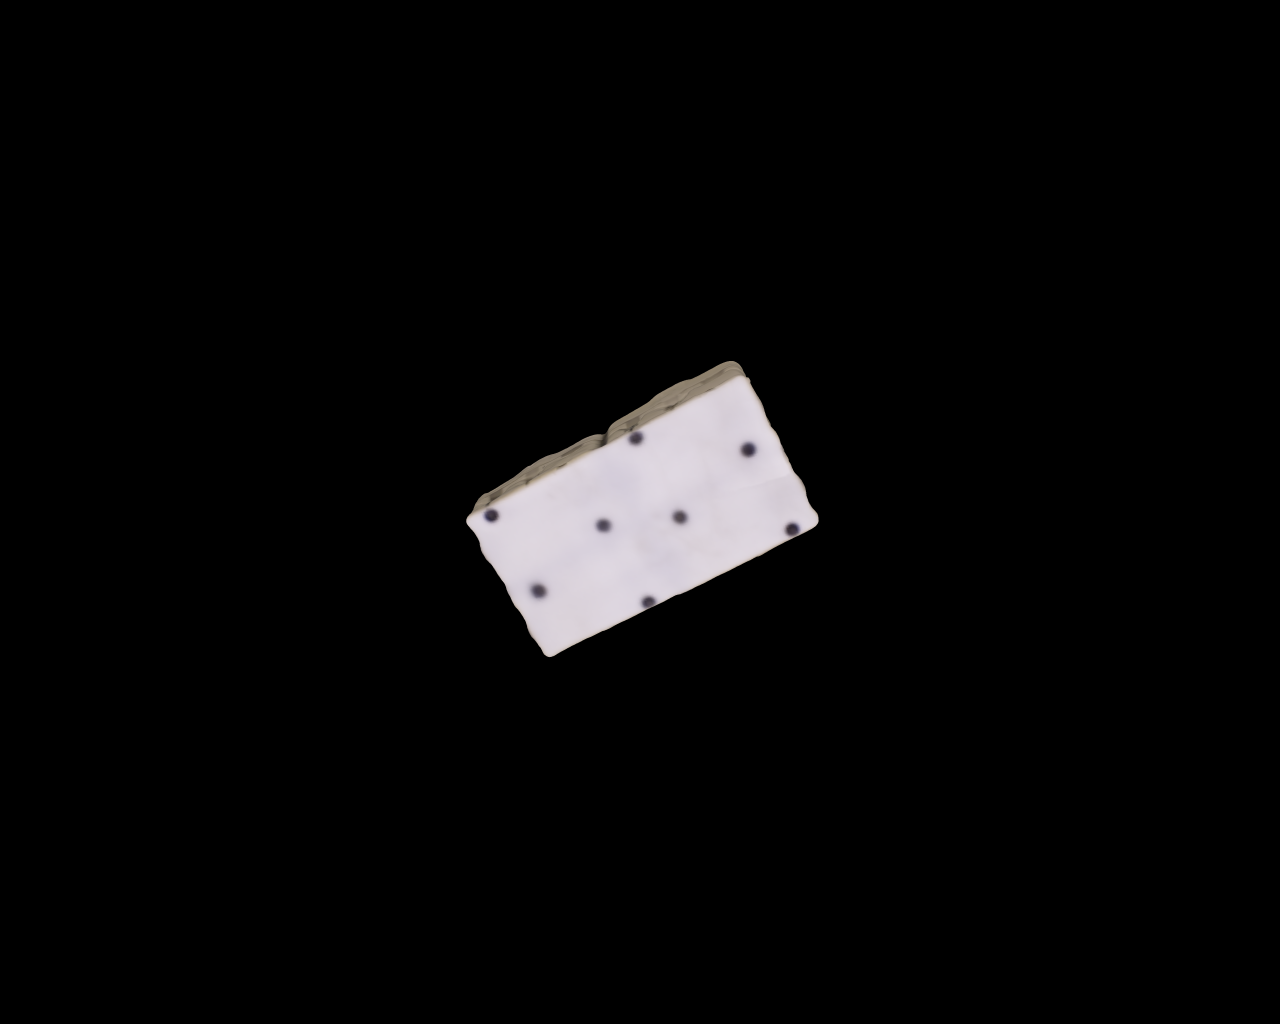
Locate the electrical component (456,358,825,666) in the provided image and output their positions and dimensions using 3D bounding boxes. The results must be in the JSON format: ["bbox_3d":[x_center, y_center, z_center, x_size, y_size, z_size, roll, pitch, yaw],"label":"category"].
[{"bbox_3d":[0.001,-0.003,0.650,0.186,0.105,0.060,-27,14,7],"label":"electrical component"}]
